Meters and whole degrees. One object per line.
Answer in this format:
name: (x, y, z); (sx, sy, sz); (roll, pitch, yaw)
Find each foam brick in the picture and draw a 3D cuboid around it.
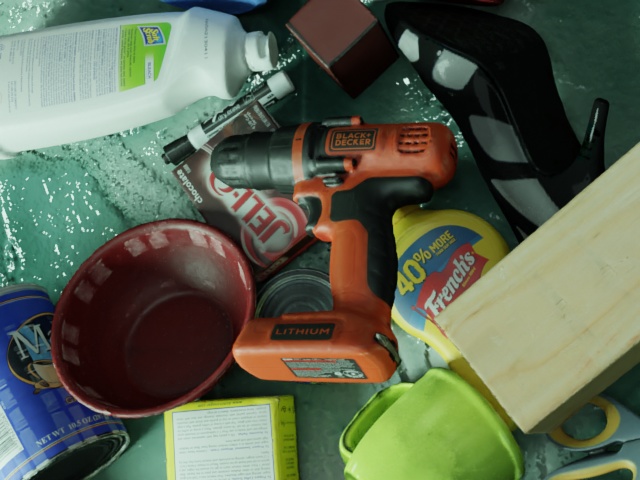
foam brick: (0.019, -0.150, 0.802); (0.051, 0.078, 0.053); (-43, 73, 4)

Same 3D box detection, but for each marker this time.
marker: (-0.075, -0.095, 0.852); (0.121, 0.020, 0.020); (-32, 73, 10)

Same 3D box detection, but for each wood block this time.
wood block: (0.183, 0.018, 0.642); (0.206, 0.090, 0.090); (-42, 69, 11)

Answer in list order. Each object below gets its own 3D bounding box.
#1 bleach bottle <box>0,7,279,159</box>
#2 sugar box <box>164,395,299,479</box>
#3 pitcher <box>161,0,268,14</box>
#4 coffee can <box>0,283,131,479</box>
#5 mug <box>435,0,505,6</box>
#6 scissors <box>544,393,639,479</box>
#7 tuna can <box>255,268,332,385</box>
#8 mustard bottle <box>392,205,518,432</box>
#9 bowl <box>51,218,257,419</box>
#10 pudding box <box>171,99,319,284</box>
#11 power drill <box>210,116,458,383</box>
bleach bottle: (-0.157, -0.129, 0.861); (0.251, 0.068, 0.102); (-5, 79, 14)
sugar box: (-0.061, 0.204, 0.778); (0.093, 0.048, 0.176); (-7, 81, 18)
pitcher: (-0.089, -0.310, 0.841); (0.149, 0.144, 0.243); (0, 81, 53)
coffee can: (-0.223, 0.118, 0.814); (0.103, 0.102, 0.140); (-37, 72, 8)
mug: (0.112, -0.215, 0.777); (0.117, 0.093, 0.081); (8, 99, 1)
scissors: (0.229, 0.118, 0.692); (0.202, 0.016, 0.096); (-30, 51, 19)
tuna can: (-0.010, 0.064, 0.794); (0.086, 0.033, 0.086); (-3, 79, 17)
mustard bottle: (0.099, 0.036, 0.752); (0.096, 0.058, 0.192); (-45, 70, 12)
bowl: (-0.115, 0.066, 0.794); (0.162, 0.055, 0.162); (-9, 57, 14)
pudding box: (-0.046, -0.036, 0.821); (0.090, 0.039, 0.113); (-39, 72, 7)
power drill: (-0.005, 0.001, 0.729); (0.185, 0.057, 0.187); (-1, 63, 23)
